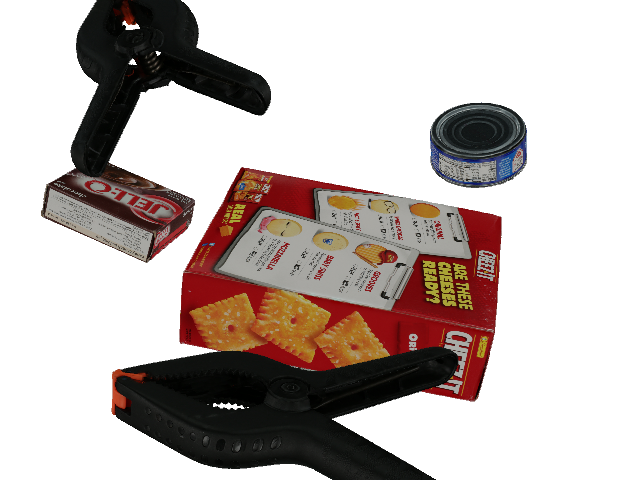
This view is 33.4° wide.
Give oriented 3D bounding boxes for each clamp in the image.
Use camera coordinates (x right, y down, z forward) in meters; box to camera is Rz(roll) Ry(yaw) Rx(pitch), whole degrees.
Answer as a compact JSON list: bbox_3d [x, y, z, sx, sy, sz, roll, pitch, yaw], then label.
[{"bbox_3d":[-0.098,-0.112,0.663,0.120,0.171,0.039,-11,-42,-4],"label":"clamp"},{"bbox_3d":[-0.012,0.095,0.613,0.210,0.036,0.164,9,24,7],"label":"clamp"}]

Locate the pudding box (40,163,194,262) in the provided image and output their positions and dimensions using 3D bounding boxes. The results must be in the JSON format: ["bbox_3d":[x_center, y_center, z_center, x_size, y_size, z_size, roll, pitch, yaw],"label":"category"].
[{"bbox_3d":[-0.185,-0.030,0.981,0.113,0.039,0.090,21,24,9],"label":"pudding box"}]

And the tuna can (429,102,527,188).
[{"bbox_3d":[0.140,-0.086,0.945,0.086,0.034,0.086,-5,41,4],"label":"tuna can"}]

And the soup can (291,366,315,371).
[{"bbox_3d":[0.003,0.107,0.983,0.068,0.068,0.102,0,23,-6],"label":"soup can"}]

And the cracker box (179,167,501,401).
[{"bbox_3d":[0.020,0.028,0.791,0.214,0.072,0.164,11,32,5],"label":"cracker box"}]
